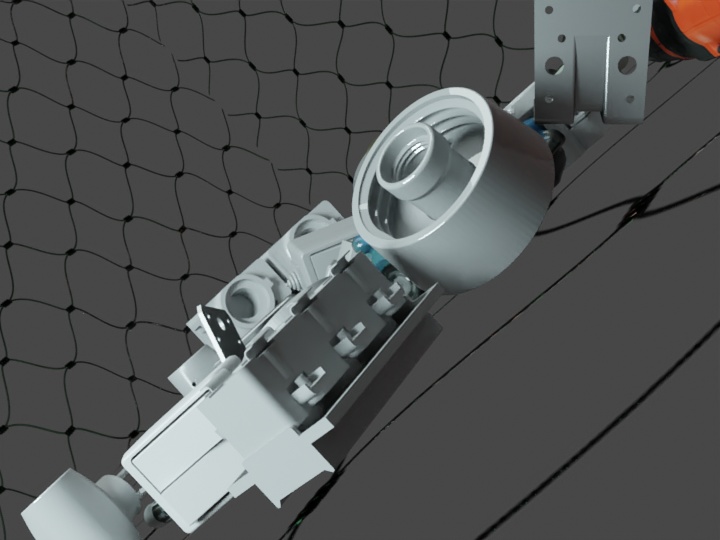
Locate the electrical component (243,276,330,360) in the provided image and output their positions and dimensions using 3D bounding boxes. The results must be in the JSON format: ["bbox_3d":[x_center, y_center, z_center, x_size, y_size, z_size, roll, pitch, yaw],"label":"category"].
[{"bbox_3d":[-0.027,0.053,0.703,0.099,0.064,0.099,-42,-16,-15],"label":"electrical component"}]

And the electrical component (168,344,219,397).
[{"bbox_3d":[-0.108,0.094,0.913,0.079,0.077,0.043,-43,3,-31],"label":"electrical component"}]

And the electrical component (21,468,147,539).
[{"bbox_3d":[-0.178,0.168,0.741,0.043,0.077,0.079,-40,4,41],"label":"electrical component"}]

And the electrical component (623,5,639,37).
[{"bbox_3d":[0.239,-0.205,0.792,0.062,0.061,0.096,-44,3,-22],"label":"electrical component"}]

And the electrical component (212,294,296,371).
[{"bbox_3d":[-0.064,0.071,0.805,0.096,0.061,0.061,-42,3,-1],"label":"electrical component"}]

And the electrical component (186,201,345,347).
[{"bbox_3d":[-0.069,0.027,1.098,0.186,0.105,0.060,-44,3,-24],"label":"electrical component"}]

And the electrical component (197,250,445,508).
[{"bbox_3d":[-0.018,0.045,0.514,0.079,0.063,0.121,-40,3,39],"label":"electrical component"}]

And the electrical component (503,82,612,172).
[{"bbox_3d":[0.126,-0.096,0.748,0.078,0.057,0.058,-40,4,41],"label":"electrical component"}]

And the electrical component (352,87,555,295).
[{"bbox_3d":[0.043,-0.047,0.581,0.108,0.060,0.108,-29,44,33],"label":"electrical component"}]

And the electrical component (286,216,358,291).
[{"bbox_3d":[-0.017,-0.003,0.918,0.096,0.061,0.061,-22,18,-10],"label":"electrical component"}]

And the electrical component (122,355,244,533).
[{"bbox_3d":[-0.094,0.108,0.640,0.096,0.061,0.061,-42,3,12],"label":"electrical component"}]

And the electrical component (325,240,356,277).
[{"bbox_3d":[0.000,0.000,0.810,0.065,0.047,0.076,-81,6,-86],"label":"electrical component"}]
